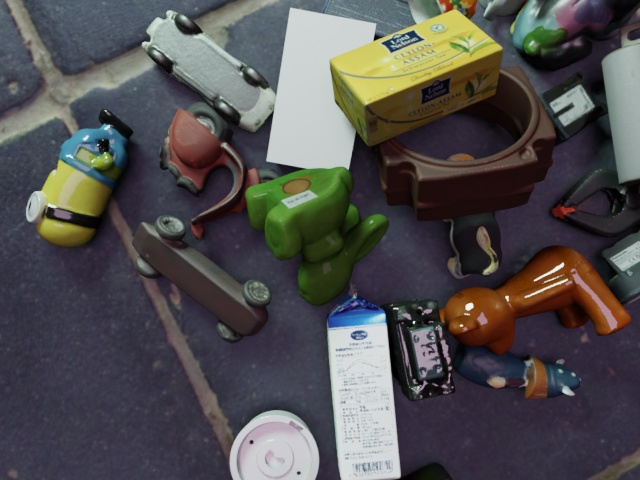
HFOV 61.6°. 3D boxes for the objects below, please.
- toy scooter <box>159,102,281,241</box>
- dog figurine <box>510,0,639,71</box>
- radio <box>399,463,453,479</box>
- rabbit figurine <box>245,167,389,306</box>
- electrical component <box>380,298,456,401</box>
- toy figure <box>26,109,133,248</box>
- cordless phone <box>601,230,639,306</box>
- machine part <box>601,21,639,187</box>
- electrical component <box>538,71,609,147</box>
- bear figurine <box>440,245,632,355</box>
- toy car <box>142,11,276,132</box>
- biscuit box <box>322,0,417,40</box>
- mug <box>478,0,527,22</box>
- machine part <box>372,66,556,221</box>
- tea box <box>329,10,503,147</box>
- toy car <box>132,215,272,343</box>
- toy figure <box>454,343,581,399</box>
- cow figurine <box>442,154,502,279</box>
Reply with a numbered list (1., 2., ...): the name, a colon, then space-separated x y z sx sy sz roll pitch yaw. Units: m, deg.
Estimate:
1. toy scooter: -0.144 -0.080 0.701 0.135 0.075 0.184 -45 93 -3
2. dog figurine: 0.356 -0.321 0.665 0.191 0.219 0.108 -33 84 -5
3. radio: 0.084 0.392 0.666 0.230 0.073 0.131 -26 86 -2
4. rabbit figurine: -0.001 -0.002 0.682 0.159 0.121 0.170 -30 126 -23
5. electrical component: 0.119 0.131 0.661 0.058 0.134 0.115 -12 84 -3
6. toy figure: -0.302 -0.076 0.691 0.089 0.082 0.180 32 83 3
7. cordless phone: 0.474 0.066 0.710 0.146 0.089 0.184 -36 116 13
8. machine part: 0.413 -0.158 0.686 0.079 0.079 0.243 -7 86 -3
9. electrical component: 0.322 -0.167 0.735 0.119 0.048 0.075 -36 87 -4
10. bear figurine: 0.253 0.094 0.672 0.196 0.120 0.132 -32 89 -7
11. toy car: -0.148 -0.226 0.721 0.202 0.056 0.073 38 91 3
12. biscuit box: 0.103 -0.285 0.732 0.203 0.059 0.062 19 86 -1
13. mug: 0.257 -0.355 0.719 0.081 0.107 0.109 35 83 2
14. machine part: 0.165 -0.130 0.660 0.202 0.087 0.201 -8 53 2
15. tea box: 0.108 -0.187 0.616 0.170 0.068 0.098 -26 55 -8
16. toy car: -0.151 0.047 0.689 0.202 0.053 0.089 37 124 3
17. toy figure: 0.256 0.171 0.699 0.155 0.057 0.064 15 63 3
18. cow figurine: 0.193 -0.035 0.696 0.068 0.098 0.167 -10 86 4
